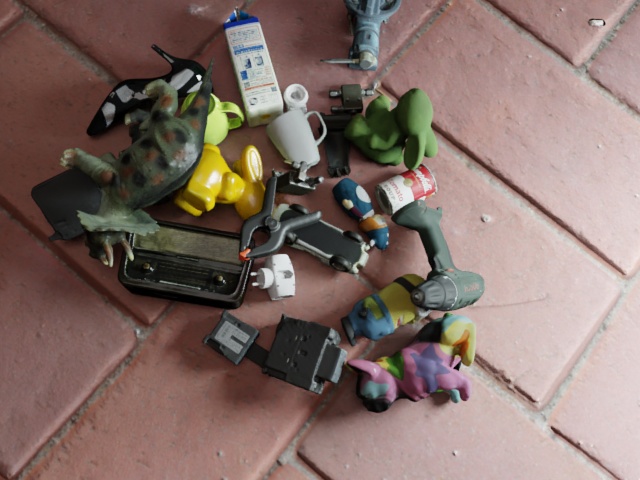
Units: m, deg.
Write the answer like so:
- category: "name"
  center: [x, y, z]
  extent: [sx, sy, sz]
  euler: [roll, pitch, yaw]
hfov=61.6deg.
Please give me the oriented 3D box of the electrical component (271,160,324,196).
- category: "electrical component"
  center: [-0.049, -0.118, 1.027]
  extent: [0.078, 0.102, 0.045]
  euler: [7, 77, -28]

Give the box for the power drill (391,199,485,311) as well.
- category: "power drill"
  center: [0.204, 0.030, 0.963]
  extent: [0.086, 0.232, 0.207]
  euler: [-43, 56, 30]

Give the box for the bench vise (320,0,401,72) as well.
- category: "bench vise"
  center: [0.098, -0.463, 1.062]
  extent: [0.129, 0.240, 0.223]
  euler: [17, 59, 4]

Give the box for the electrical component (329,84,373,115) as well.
- category: "electrical component"
  center: [0.066, -0.290, 1.114]
  extent: [0.094, 0.021, 0.063]
  euler: [-5, 76, -7]

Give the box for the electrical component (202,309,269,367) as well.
- category: "electrical component"
  center: [-0.142, 0.187, 0.962]
  extent: [0.119, 0.047, 0.075]
  euler: [36, 76, 7]

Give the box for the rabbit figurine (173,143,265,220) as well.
- category: "rabbit figurine"
  center: [-0.167, -0.095, 1.012]
  extent: [0.173, 0.122, 0.162]
  euler: [29, 62, -16]

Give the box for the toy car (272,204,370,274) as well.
- category: "toy car"
  center: [-0.002, -0.003, 1.018]
  extent: [0.202, 0.056, 0.073]
  euler: [27, 68, 2]

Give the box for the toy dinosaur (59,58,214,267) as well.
- category: "toy dinosaur"
  center: [-0.278, -0.132, 0.906]
  extent: [0.405, 0.131, 0.192]
  euler: [-45, 78, -4]

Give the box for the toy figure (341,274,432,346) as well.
- category: "toy figure"
  center: [0.123, 0.125, 0.981]
  extent: [0.180, 0.082, 0.089]
  euler: [-22, 80, -7]

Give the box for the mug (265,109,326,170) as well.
- category: "mug"
  center: [-0.036, -0.195, 1.052]
  extent: [0.110, 0.081, 0.107]
  euler: [-27, 88, 5]

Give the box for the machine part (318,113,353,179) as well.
- category: "machine part"
  center: [0.036, -0.192, 1.079]
  extent: [0.084, 0.039, 0.139]
  euler: [2, 74, -9]

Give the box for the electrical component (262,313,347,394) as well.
- category: "electrical component"
  center: [-0.022, 0.200, 0.937]
  extent: [0.134, 0.058, 0.115]
  euler: [11, 74, 26]

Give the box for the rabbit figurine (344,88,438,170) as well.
- category: "rabbit figurine"
  center: [0.149, -0.208, 1.012]
  extent: [0.121, 0.170, 0.159]
  euler: [-35, 93, -31]

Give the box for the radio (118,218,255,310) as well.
- category: "radio"
  center: [-0.239, 0.044, 0.975]
  extent: [0.230, 0.073, 0.131]
  euler: [10, 71, -1]

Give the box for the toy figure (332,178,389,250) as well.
- category: "toy figure"
  center: [0.084, -0.049, 1.032]
  extent: [0.064, 0.057, 0.154]
  euler: [-32, 77, -30]

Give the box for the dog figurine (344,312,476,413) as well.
- category: "dog figurine"
  center: [0.155, 0.212, 0.949]
  extent: [0.219, 0.108, 0.191]
  euler: [8, 76, 1]

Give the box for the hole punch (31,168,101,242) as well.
- category: "hole punch"
  center: [-0.452, -0.071, 0.996]
  extent: [0.142, 0.092, 0.115]
  euler: [-29, 108, -13]

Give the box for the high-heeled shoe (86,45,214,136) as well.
- category: "high-heeled shoe"
  center: [-0.335, -0.269, 1.070]
  extent: [0.145, 0.086, 0.248]
  euler: [40, 93, -25]

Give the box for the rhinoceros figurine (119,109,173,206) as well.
- category: "rhinoceros figurine"
  center: [-0.323, -0.158, 1.030]
  extent: [0.112, 0.073, 0.190]
  euler: [-2, 75, -13]
